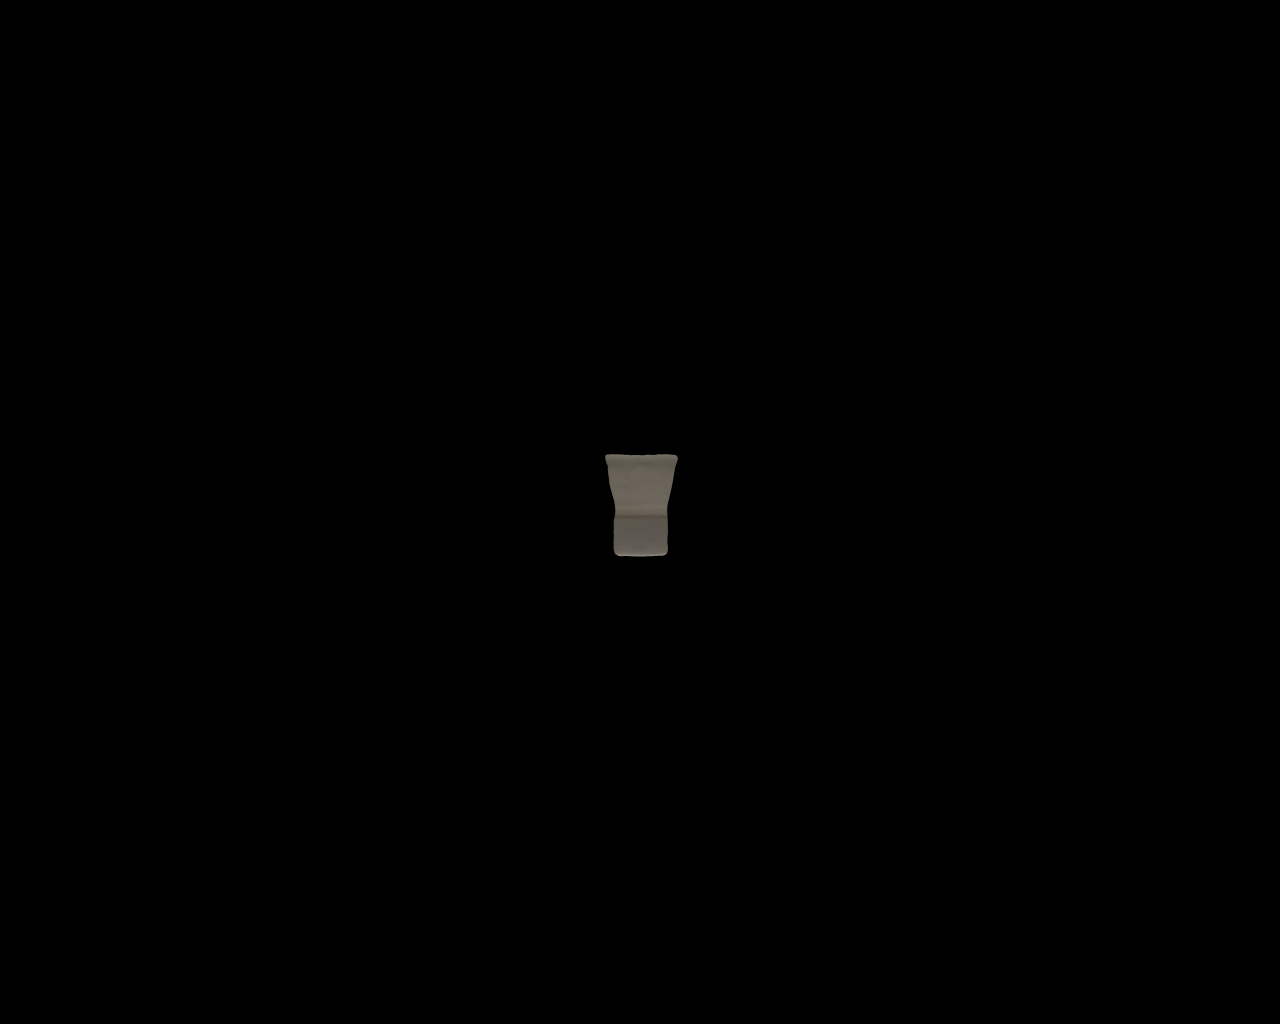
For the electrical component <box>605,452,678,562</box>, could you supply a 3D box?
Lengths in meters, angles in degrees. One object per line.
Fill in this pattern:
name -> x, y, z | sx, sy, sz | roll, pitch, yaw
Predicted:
electrical component -> 0.001, -0.003, 0.650 | 0.044, 0.065, 0.044 | 0, 0, 0
